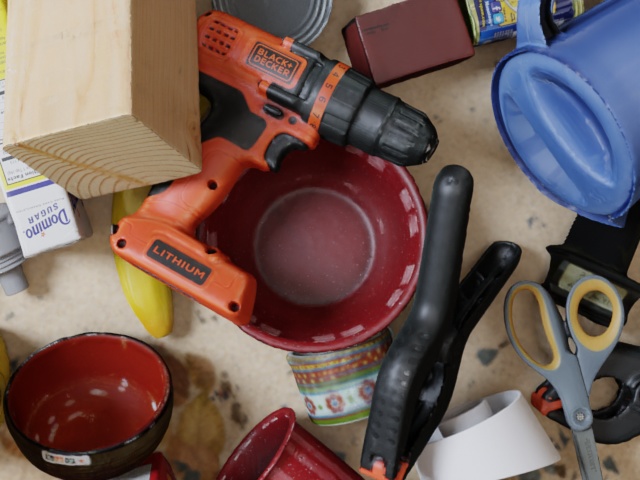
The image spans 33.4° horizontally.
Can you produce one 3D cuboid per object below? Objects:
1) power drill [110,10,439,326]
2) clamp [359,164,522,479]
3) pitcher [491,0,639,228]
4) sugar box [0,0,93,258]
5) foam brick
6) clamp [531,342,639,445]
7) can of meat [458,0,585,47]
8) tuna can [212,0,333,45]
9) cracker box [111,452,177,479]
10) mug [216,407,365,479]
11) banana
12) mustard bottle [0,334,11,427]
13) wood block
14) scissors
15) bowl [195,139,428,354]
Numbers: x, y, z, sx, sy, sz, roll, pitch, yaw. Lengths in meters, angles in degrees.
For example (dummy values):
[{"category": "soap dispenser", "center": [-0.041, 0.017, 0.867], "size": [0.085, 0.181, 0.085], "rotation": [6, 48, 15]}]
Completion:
[{"category": "power drill", "center": [-0.037, -0.041, 0.707], "size": [0.184, 0.057, 0.187], "rotation": [27, 80, 10]}, {"category": "clamp", "center": [0.076, 0.060, 0.719], "size": [0.036, 0.164, 0.210], "rotation": [18, 72, 29]}, {"category": "pitcher", "center": [0.245, -0.137, 0.745], "size": [0.242, 0.149, 0.145], "rotation": [-34, 67, -18]}, {"category": "sugar box", "center": [-0.201, -0.078, 0.717], "size": [0.048, 0.093, 0.176], "rotation": [-20, 95, -6]}, {"category": "foam brick", "center": [0.063, -0.144, 0.774], "size": [0.078, 0.051, 0.053], "rotation": [-18, 93, -7]}, {"category": "clamp", "center": [0.248, 0.103, 0.814], "size": [0.171, 0.039, 0.120], "rotation": [1, 89, -8]}, {"category": "can of meat", "center": [0.136, -0.196, 0.780], "size": [0.084, 0.057, 0.102], "rotation": [-14, 94, -6]}, {"category": "tuna can", "center": [-0.035, -0.173, 0.767], "size": [0.086, 0.034, 0.086], "rotation": [0, 92, -8]}, {"category": "cracker box", "center": [-0.108, 0.242, 0.679], "size": [0.072, 0.214, 0.164], "rotation": [-17, 94, -6]}, {"category": "mug", "center": [-0.028, 0.188, 0.757], "size": [0.081, 0.093, 0.117], "rotation": [41, 103, -12]}, {"category": "banana", "center": [-0.113, -0.031, 0.759], "size": [0.069, 0.037, 0.198], "rotation": [17, 89, -7]}, {"category": "mustard bottle", "center": [-0.236, 0.109, 0.668], "size": [0.058, 0.192, 0.096], "rotation": [9, 91, -8]}, {"category": "wood block", "center": [-0.137, -0.143, 0.677], "size": [0.090, 0.090, 0.206], "rotation": [-11, 68, 18]}, {"category": "scissors", "center": [0.204, 0.114, 0.785], "size": [0.096, 0.016, 0.202], "rotation": [-28, 89, 0]}, {"category": "bowl", "center": [-0.005, 0.001, 0.757], "size": [0.162, 0.055, 0.162], "rotation": [0, 81, 1]}]
